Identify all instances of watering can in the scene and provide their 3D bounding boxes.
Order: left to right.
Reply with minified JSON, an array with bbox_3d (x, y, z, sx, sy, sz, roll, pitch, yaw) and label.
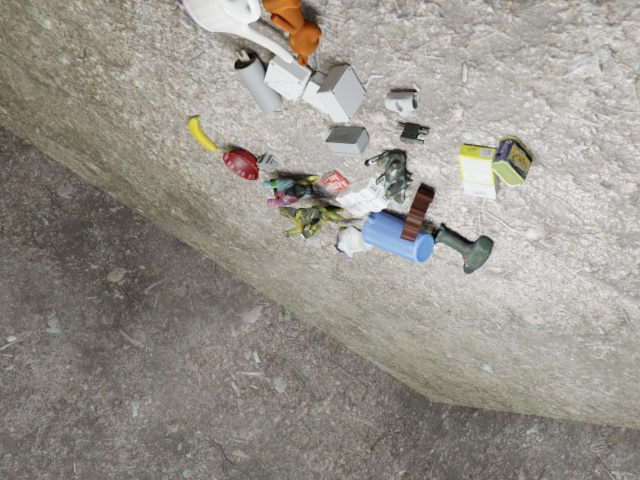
[{"bbox_3d":[-0.227,-0.572,1.303,0.224,0.106,0.341,6,148,43],"label":"watering can"}]

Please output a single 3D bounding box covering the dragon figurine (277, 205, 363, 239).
[{"bbox_3d":[0.006,-0.097,1.918,0.410,0.246,0.120,3,111,26],"label":"dragon figurine"}]

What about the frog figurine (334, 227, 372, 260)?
[{"bbox_3d":[0.152,-0.004,2.089,0.158,0.125,0.135,-30,116,21],"label":"frog figurine"}]
